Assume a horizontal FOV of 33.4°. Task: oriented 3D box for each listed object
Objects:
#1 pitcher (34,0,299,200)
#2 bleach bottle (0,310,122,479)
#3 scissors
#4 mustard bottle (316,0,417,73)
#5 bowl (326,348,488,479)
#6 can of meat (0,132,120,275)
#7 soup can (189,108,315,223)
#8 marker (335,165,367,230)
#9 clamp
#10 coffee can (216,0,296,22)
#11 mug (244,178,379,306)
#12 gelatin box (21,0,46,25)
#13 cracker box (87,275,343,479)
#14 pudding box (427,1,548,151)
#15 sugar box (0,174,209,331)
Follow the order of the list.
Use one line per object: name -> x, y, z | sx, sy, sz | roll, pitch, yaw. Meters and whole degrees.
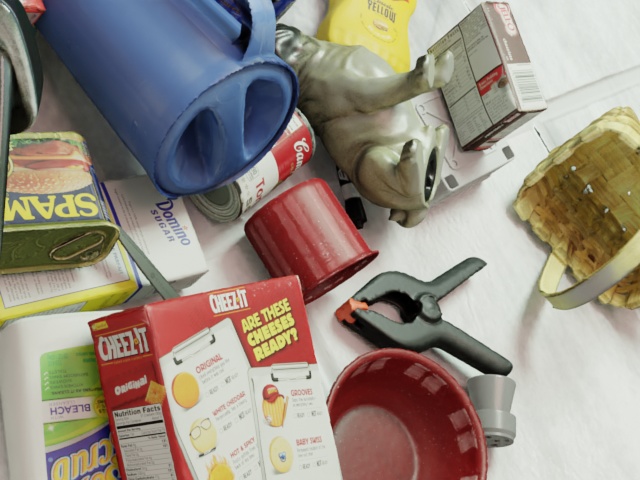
pitcher -> -0.133, -0.163, 0.819 | 0.149, 0.145, 0.243 | -41, 68, -4
bleach bottle -> -0.159, 0.178, 0.737 | 0.102, 0.068, 0.251 | -2, 72, -34
scissors -> -0.088, 0.056, 0.829 | 0.096, 0.016, 0.202 | -42, 113, -48
mustard bottle -> 0.052, -0.242, 1.064 | 0.096, 0.058, 0.191 | 23, 58, -23
bowl -> 0.059, 0.173, 0.879 | 0.161, 0.055, 0.162 | 13, 62, -27
can of meat -> -0.202, -0.027, 0.747 | 0.101, 0.058, 0.084 | -5, 60, -33
soup can -> -0.061, -0.069, 0.907 | 0.068, 0.069, 0.102 | 50, 53, -3
marker -> 0.024, -0.067, 0.991 | 0.020, 0.020, 0.121 | 0, 69, -33
clamp -> 0.099, 0.075, 0.958 | 0.171, 0.039, 0.120 | -6, 59, -29
coffee can -> -0.048, -0.260, 0.956 | 0.102, 0.141, 0.103 | 13, 62, -27
mug -> -0.006, 0.001, 0.905 | 0.081, 0.093, 0.117 | 57, 22, 8
gelatin box -> -0.255, -0.186, 0.822 | 0.030, 0.089, 0.073 | -13, 77, -45
cracker box -> -0.065, 0.143, 0.758 | 0.163, 0.072, 0.214 | -9, 84, -53
pudding box -> 0.153, -0.151, 0.993 | 0.039, 0.090, 0.113 | -6, 73, -32
sugar box -> -0.180, 0.007, 0.811 | 0.175, 0.048, 0.093 | -11, 74, -39
